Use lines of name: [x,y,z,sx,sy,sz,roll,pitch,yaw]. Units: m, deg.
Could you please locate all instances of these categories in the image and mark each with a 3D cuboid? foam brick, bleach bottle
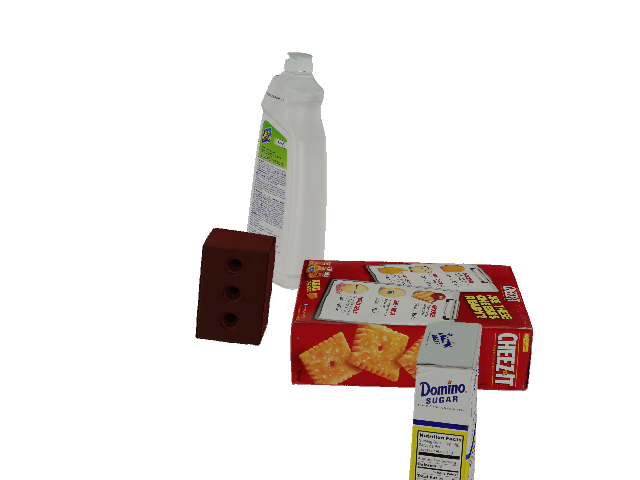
foam brick: [-0.066,0.036,0.839,0.053,0.078,0.051,6,14,3]
bleach bottle: [-0.030,-0.080,1.184,0.067,0.251,0.103,-9,24,-40]

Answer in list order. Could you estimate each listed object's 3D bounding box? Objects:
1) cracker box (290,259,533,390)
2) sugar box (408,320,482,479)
cracker box: [0.083,0.079,1.019,0.213,0.072,0.164,2,19,2]
sugar box: [0.086,0.153,0.750,0.048,0.176,0.093,2,14,11]
